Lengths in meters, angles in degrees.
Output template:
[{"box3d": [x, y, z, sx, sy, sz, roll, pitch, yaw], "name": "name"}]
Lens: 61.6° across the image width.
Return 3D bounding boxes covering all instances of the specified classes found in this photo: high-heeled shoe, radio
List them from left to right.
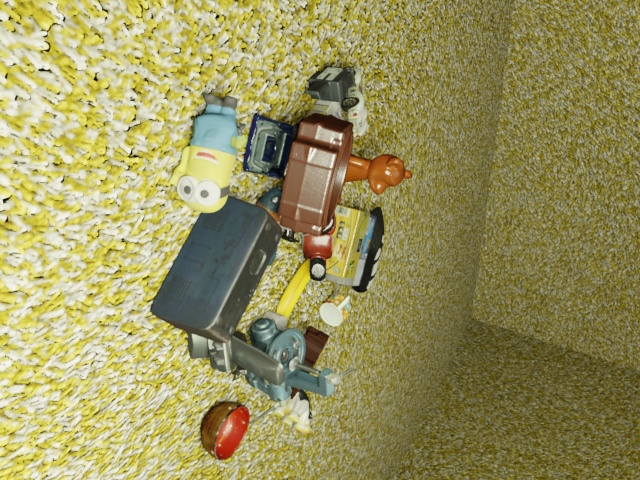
[{"box3d": [-0.163, 0.044, 0.878, 0.229, 0.131, 0.073, -66, 151, -17], "name": "radio"}, {"box3d": [0.148, 0.034, 1.555, 0.248, 0.086, 0.145, -68, 157, -2], "name": "high-heeled shoe"}]

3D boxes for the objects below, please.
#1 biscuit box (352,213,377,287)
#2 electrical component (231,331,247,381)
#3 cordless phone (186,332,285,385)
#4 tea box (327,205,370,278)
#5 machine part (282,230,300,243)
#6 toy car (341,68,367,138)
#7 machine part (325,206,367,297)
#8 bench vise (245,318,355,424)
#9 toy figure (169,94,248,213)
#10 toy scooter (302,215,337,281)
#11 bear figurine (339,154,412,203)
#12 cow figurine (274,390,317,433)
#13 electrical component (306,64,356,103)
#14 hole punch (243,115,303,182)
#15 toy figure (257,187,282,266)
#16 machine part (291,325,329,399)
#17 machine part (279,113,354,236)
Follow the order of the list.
[{"box3d": [0.094, 0.021, 1.456, 0.059, 0.063, 0.202, 6, 99, -64], "name": "biscuit box"}, {"box3d": [-0.168, 0.230, 1.073, 0.078, 0.045, 0.102, -39, 138, -48], "name": "electrical component"}, {"box3d": [-0.141, 0.176, 0.939, 0.089, 0.184, 0.146, -34, 134, -46], "name": "cordless phone"}, {"box3d": [0.050, 0.001, 1.318, 0.068, 0.098, 0.169, 5, 102, -62], "name": "tea box"}, {"box3d": [-0.055, -0.062, 1.143, 0.084, 0.039, 0.138, -23, 123, -68], "name": "machine part"}, {"box3d": [0.074, -0.301, 1.165, 0.073, 0.056, 0.202, 77, 8, -45], "name": "toy car"}, {"box3d": [0.067, 0.030, 1.391, 0.079, 0.079, 0.243, 6, 100, -64], "name": "machine part"}, {"box3d": [-0.058, 0.274, 1.105, 0.129, 0.241, 0.223, -23, 115, -50], "name": "bench vise"}, {"box3d": [-0.165, -0.131, 0.836, 0.089, 0.082, 0.180, 11, 92, -62], "name": "toy figure"}, {"box3d": [-0.003, -0.004, 1.220, 0.135, 0.075, 0.183, -82, 176, -82], "name": "toy scooter"}, {"box3d": [0.099, -0.139, 1.222, 0.120, 0.196, 0.132, 27, 81, -67], "name": "bear figurine"}, {"box3d": [-0.056, 0.439, 1.397, 0.167, 0.068, 0.098, 69, 38, -52], "name": "cow figurine"}, {"box3d": [0.017, -0.312, 1.099, 0.119, 0.075, 0.047, -58, 149, -38], "name": "electrical component"}, {"box3d": [-0.082, -0.167, 0.995, 0.116, 0.092, 0.142, -40, 141, -83], "name": "hole punch"}, {"box3d": [-0.104, -0.027, 1.040, 0.058, 0.064, 0.154, 5, 97, -25], "name": "toy figure"}, {"box3d": [-0.045, 0.291, 1.278, 0.179, 0.056, 0.179, -60, 176, -7], "name": "machine part"}, {"box3d": [-0.002, -0.122, 0.985, 0.201, 0.087, 0.200, -56, 161, -68], "name": "machine part"}]
